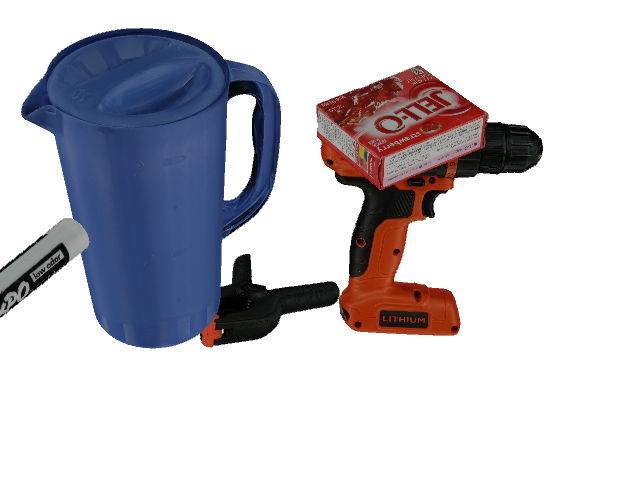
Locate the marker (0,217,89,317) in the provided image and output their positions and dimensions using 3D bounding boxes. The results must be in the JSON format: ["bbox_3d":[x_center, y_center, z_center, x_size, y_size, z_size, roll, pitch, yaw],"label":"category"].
[{"bbox_3d":[-0.156,0.029,0.502,0.020,0.020,0.121,0,33,39],"label":"marker"}]

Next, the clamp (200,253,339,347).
[{"bbox_3d":[-0.073,0.057,1.057,0.120,0.039,0.171,15,21,33],"label":"clamp"}]

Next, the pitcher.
[{"bbox_3d":[-0.125,-0.034,0.840,0.149,0.243,0.144,20,44,19],"label":"pitcher"}]

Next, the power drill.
[{"bbox_3d":[0.089,-0.015,0.905,0.184,0.188,0.057,3,17,-1],"label":"power drill"}]

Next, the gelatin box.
[{"bbox_3d":[0.053,-0.076,0.699,0.089,0.030,0.073,-24,45,-24],"label":"gelatin box"}]
